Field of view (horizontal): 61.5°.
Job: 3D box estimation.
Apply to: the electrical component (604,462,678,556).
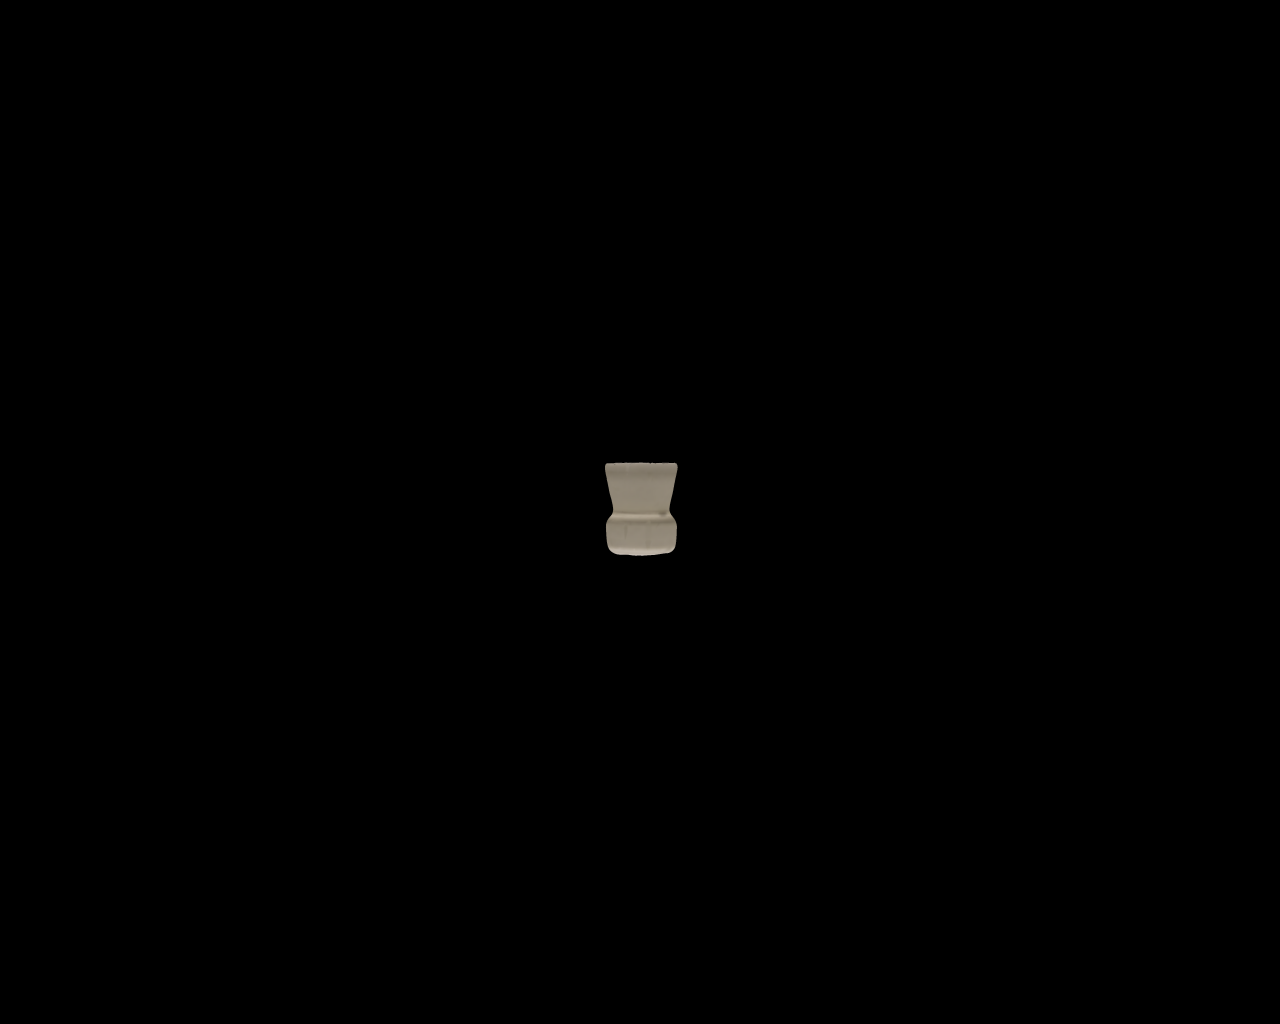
[{"bbox_3d":[0.001,-0.003,0.650,0.045,0.055,0.045,0,2,0],"label":"electrical component"}]
